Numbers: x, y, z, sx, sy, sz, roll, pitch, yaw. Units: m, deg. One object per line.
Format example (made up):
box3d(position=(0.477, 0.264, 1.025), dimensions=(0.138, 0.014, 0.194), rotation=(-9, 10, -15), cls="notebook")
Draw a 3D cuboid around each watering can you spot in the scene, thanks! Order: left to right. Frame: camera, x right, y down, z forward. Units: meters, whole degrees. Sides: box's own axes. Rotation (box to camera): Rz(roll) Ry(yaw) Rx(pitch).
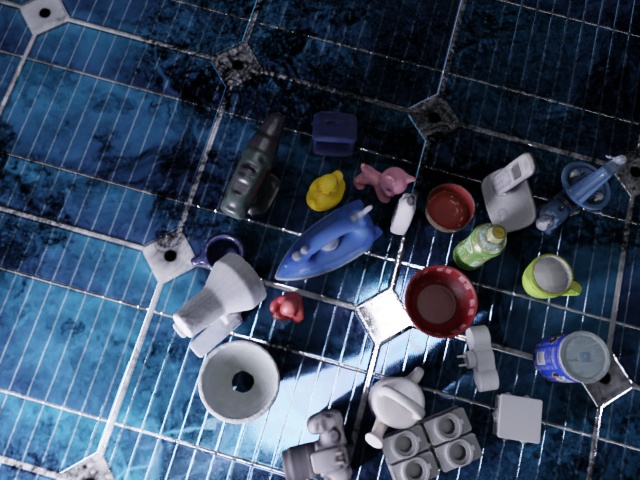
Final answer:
box3d(position=(0.154, 0.330, 1.136), dimensions=(0.101, 0.194, 0.173), rotation=(14, 76, 2), cls="watering can")

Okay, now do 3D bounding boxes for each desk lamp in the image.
box3d(position=(-0.209, 0.136, 1.160), dimensions=(0.203, 0.213, 0.118), rotation=(-42, 81, -11), cls="desk lamp")

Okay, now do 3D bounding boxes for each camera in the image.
box3d(position=(-0.010, 0.426, 1.155), dimensions=(0.137, 0.101, 0.143), rotation=(-11, 77, -5), cls="camera")

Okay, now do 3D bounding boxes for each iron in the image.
box3d(position=(0.011, 0.004, 1.237), dimensions=(0.258, 0.141, 0.118), rotation=(-33, 79, -9), cls="iron")

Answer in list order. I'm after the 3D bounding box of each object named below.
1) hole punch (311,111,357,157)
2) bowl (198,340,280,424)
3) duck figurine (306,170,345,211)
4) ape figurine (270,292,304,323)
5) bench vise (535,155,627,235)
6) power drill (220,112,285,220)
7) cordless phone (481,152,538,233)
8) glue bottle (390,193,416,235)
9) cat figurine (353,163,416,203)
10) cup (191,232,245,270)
box3d(position=(0.032, -0.255, 1.327), dimensions=(0.108, 0.091, 0.101), rotation=(2, 76, -1), cls="hole punch")
box3d(position=(-0.165, 0.295, 1.195), dimensions=(0.167, 0.075, 0.167), rotation=(1, 76, -2), cls="bowl")
box3d(position=(0.014, -0.117, 1.295), dimensions=(0.105, 0.086, 0.077), rotation=(-43, 81, -11), cls="duck figurine")
box3d(position=(-0.066, 0.144, 1.226), dimensions=(0.077, 0.092, 0.076), rotation=(40, 78, 8), cls="ape figurine")
box3d(position=(0.569, -0.094, 1.241), dimensions=(0.121, 0.220, 0.207), rotation=(31, 77, 6), cls="bench vise")
box3d(position=(-0.135, -0.140, 1.233), dimensions=(0.075, 0.208, 0.230), rotation=(24, 77, 4), cls="power drill")
box3d(position=(0.432, -0.103, 1.256), dimensions=(0.094, 0.185, 0.147), rotation=(-15, 77, -5), cls="cordless phone")
box3d(position=(0.186, -0.067, 1.245), dimensions=(0.037, 0.173, 0.078), rotation=(11, 76, 1), cls="glue bottle")
box3d(position=(0.144, -0.138, 1.289), dimensions=(0.127, 0.118, 0.067), rotation=(27, 77, 5), cls="cat figurine")
box3d(position=(-0.216, 0.041, 1.244), dimensions=(0.118, 0.095, 0.091), rotation=(-15, 77, -5), cls="cup")
